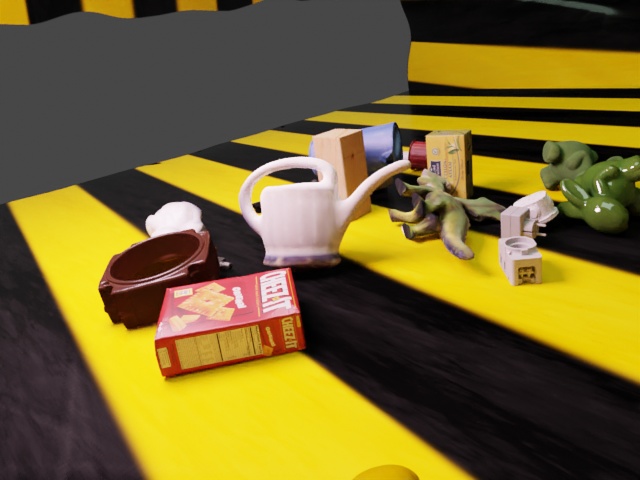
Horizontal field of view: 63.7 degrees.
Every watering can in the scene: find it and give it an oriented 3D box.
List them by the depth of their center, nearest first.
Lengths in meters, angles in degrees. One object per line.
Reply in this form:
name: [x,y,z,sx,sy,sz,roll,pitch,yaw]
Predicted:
watering can: [0.003,-0.050,0.988,0.347,0.224,0.104,-1,3,18]

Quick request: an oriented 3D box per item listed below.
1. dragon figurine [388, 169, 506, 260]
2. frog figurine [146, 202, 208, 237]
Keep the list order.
dragon figurine: [0.292,-0.061,1.082,0.243,0.120,0.418,-6,29,-17]
frog figurine: [-0.340,-0.024,1.187,0.137,0.121,0.161,15,13,8]
